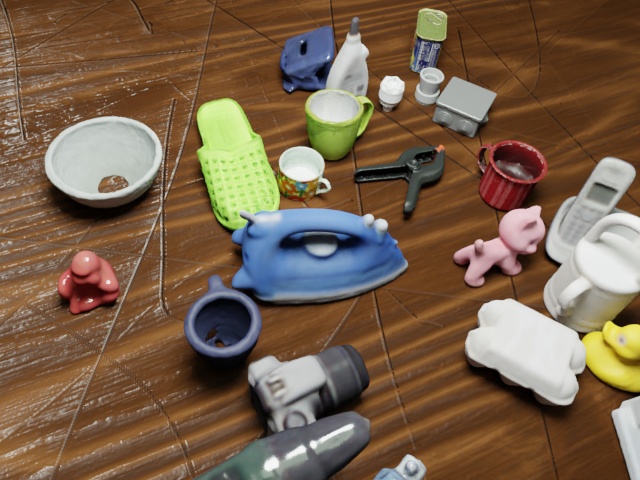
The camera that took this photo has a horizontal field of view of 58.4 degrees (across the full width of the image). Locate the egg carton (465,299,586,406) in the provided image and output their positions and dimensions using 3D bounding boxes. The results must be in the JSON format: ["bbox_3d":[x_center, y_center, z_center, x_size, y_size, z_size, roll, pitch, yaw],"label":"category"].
[{"bbox_3d":[0.270,0.146,0.754,0.150,0.069,0.107,27,56,13],"label":"egg carton"}]

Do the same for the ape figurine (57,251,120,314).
[{"bbox_3d":[-0.302,0.048,0.749,0.077,0.092,0.076,17,54,6],"label":"ape figurine"}]

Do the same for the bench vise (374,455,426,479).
[{"bbox_3d":[0.030,0.281,0.536,0.121,0.220,0.207,18,54,8],"label":"bench vise"}]

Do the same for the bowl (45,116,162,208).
[{"bbox_3d":[-0.320,-0.106,0.871,0.167,0.075,0.167,3,54,-4],"label":"bowl"}]

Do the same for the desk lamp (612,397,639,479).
[{"bbox_3d":[0.439,0.183,0.657,0.118,0.213,0.203,3,54,-3],"label":"desk lamp"}]

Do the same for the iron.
[{"bbox_3d":[0.007,0.003,0.786,0.258,0.141,0.118,-2,54,-8],"label":"iron"}]

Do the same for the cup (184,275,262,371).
[{"bbox_3d":[-0.122,0.112,0.720,0.092,0.095,0.117,-11,56,-14],"label":"cup"}]

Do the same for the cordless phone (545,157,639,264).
[{"bbox_3d":[0.425,-0.029,0.828,0.147,0.185,0.094,20,54,9],"label":"cordless phone"}]

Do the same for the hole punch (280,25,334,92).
[{"bbox_3d":[-0.023,-0.339,1.064,0.101,0.091,0.108,2,54,-5],"label":"hole punch"}]

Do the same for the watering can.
[{"bbox_3d":[0.391,0.033,0.773,0.100,0.194,0.173,30,56,16],"label":"watering can"}]

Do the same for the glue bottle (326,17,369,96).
[{"bbox_3d":[0.053,-0.310,1.000,0.078,0.173,0.037,-21,59,-20],"label":"glue bottle"}]

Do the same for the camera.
[{"bbox_3d":[-0.003,0.186,0.676,0.137,0.101,0.143,-22,59,-20],"label":"camera"}]

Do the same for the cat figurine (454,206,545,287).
[{"bbox_3d":[0.270,0.000,0.832,0.128,0.118,0.067,-17,57,-17],"label":"cat figurine"}]

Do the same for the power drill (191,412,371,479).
[{"bbox_3d":[-0.065,0.253,0.553,0.230,0.208,0.075,-21,58,-20],"label":"power drill"}]

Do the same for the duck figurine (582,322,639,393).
[{"bbox_3d":[0.410,0.148,0.758,0.104,0.086,0.078,34,58,18],"label":"duck figurine"}]
